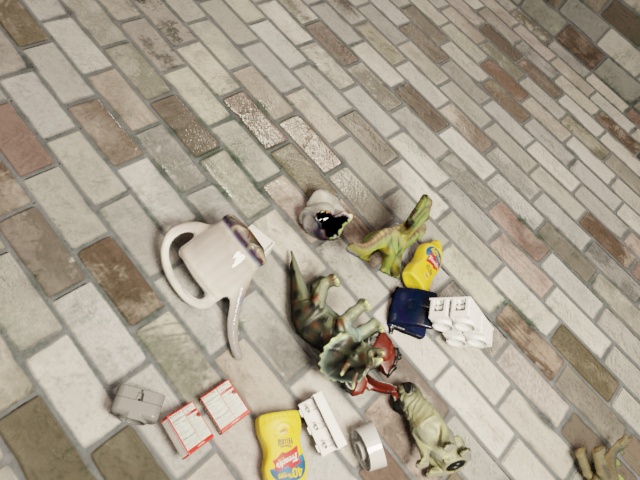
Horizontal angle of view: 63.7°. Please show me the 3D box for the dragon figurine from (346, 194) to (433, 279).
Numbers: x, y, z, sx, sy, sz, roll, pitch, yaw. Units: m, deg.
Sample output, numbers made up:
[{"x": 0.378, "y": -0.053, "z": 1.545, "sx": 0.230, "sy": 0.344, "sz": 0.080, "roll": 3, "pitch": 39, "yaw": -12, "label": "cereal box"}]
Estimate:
[{"x": 0.201, "y": -0.027, "z": 1.350, "sx": 0.123, "sy": 0.407, "sz": 0.242, "roll": 37, "pitch": 93, "yaw": 21, "label": "dragon figurine"}]

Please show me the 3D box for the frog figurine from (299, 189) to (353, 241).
[{"x": 0.004, "y": -0.072, "z": 1.433, "sx": 0.138, "sy": 0.120, "sz": 0.162, "roll": -14, "pitch": 30, "yaw": -19, "label": "frog figurine"}]

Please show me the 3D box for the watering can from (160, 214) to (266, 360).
[{"x": -0.222, "y": 0.087, "z": 1.216, "sx": 0.225, "sy": 0.103, "sz": 0.349, "roll": -37, "pitch": 83, "yaw": -8, "label": "watering can"}]
